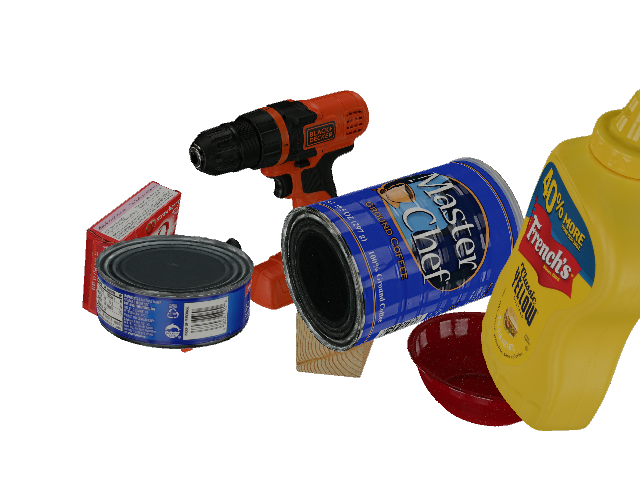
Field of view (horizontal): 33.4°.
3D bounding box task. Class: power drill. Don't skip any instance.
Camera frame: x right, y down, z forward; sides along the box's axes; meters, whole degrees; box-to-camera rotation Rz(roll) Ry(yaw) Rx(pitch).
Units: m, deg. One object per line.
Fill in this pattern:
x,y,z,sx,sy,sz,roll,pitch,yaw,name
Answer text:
-0.034,-0.034,0.973,0.184,0.188,0.057,-19,34,-32,power drill

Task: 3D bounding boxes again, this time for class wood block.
0.031,0.104,1.497,0.091,0.090,0.206,4,20,10,wood block

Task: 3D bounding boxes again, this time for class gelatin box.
-0.141,0.007,0.800,0.030,0.073,0.089,23,35,14,gelatin box

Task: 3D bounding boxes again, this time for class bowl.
0.162,0.131,1.036,0.162,0.055,0.162,4,26,-2,bowl

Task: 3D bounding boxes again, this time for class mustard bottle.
0.137,0.005,0.550,0.058,0.192,0.096,2,42,-13,mustard bottle

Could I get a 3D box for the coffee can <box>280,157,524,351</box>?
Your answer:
0.058,0.008,0.746,0.140,0.103,0.103,-18,8,-27,coffee can

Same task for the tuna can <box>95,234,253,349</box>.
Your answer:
-0.080,0.027,0.587,0.086,0.034,0.086,4,20,-2,tuna can

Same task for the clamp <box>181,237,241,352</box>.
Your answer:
-0.134,0.051,1.151,0.120,0.039,0.171,-15,40,-6,clamp
